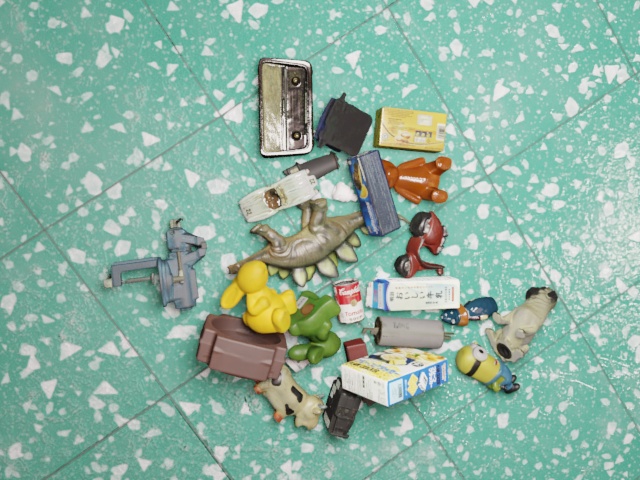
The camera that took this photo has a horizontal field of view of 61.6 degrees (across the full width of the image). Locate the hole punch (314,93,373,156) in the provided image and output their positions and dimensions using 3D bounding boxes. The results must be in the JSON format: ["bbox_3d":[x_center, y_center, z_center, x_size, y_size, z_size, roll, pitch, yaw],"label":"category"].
[{"bbox_3d":[0.047,-0.273,1.300,0.115,0.092,0.142,24,96,-27],"label":"hole punch"}]

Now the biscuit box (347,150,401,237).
[{"bbox_3d":[0.129,-0.109,1.283,0.063,0.059,0.202,-23,104,-23],"label":"biscuit box"}]

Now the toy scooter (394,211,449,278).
[{"bbox_3d":[0.278,0.024,1.379,0.135,0.075,0.183,24,88,-19],"label":"toy scooter"}]

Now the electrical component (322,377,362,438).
[{"bbox_3d":[0.057,0.414,1.360,0.058,0.115,0.134,18,94,-11],"label":"electrical component"}]

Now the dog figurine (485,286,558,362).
[{"bbox_3d":[0.553,0.225,1.435,0.190,0.121,0.172,-26,143,-28],"label":"dog figurine"}]

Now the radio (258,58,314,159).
[{"bbox_3d":[-0.083,-0.314,1.298,0.131,0.073,0.229,-1,96,-8],"label":"radio"}]

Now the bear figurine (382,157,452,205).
[{"bbox_3d":[0.207,-0.158,1.329,0.196,0.132,0.120,9,90,-15],"label":"bear figurine"}]

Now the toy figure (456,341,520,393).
[{"bbox_3d":[0.444,0.346,1.429,0.180,0.082,0.089,39,88,-12],"label":"toy figure"}]

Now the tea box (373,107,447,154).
[{"bbox_3d":[0.224,-0.273,1.349,0.170,0.068,0.098,6,94,-8],"label":"tea box"}]

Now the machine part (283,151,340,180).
[{"bbox_3d":[-0.016,-0.172,1.339,0.139,0.039,0.084,-29,90,-3],"label":"machine part"}]

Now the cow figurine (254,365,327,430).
[{"bbox_3d":[-0.068,0.397,1.357,0.127,0.085,0.194,-33,103,4],"label":"cow figurine"}]

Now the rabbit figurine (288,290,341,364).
[{"bbox_3d":[-0.001,0.234,1.325,0.159,0.121,0.170,-54,128,-34],"label":"rabbit figurine"}]

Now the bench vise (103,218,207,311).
[{"bbox_3d":[-0.385,0.063,1.264,0.241,0.129,0.223,-7,97,-15],"label":"bench vise"}]

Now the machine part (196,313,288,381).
[{"bbox_3d":[-0.184,0.251,1.267,0.201,0.201,0.087,15,95,-10],"label":"machine part"}]

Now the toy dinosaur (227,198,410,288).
[{"bbox_3d":[-0.003,-0.004,1.328,0.471,0.105,0.198,-24,105,-7],"label":"toy dinosaur"}]

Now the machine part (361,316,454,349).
[{"bbox_3d":[0.229,0.239,1.389,0.243,0.079,0.079,6,94,-9],"label":"machine part"}]

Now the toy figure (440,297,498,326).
[{"bbox_3d":[0.391,0.192,1.415,0.154,0.064,0.057,-16,106,-8],"label":"toy figure"}]

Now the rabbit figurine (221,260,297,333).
[{"bbox_3d":[-0.146,0.121,1.256,0.163,0.122,0.173,-1,123,25],"label":"rabbit figurine"}]

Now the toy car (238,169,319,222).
[{"bbox_3d":[-0.099,-0.106,1.306,0.202,0.056,0.073,-23,98,11],"label":"toy car"}]

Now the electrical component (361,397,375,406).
[{"bbox_3d":[0.138,0.406,1.418,0.063,0.021,0.094,-36,100,-4],"label":"electrical component"}]
